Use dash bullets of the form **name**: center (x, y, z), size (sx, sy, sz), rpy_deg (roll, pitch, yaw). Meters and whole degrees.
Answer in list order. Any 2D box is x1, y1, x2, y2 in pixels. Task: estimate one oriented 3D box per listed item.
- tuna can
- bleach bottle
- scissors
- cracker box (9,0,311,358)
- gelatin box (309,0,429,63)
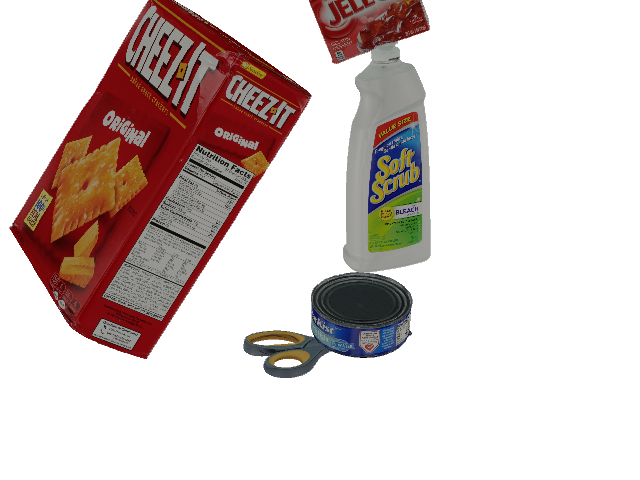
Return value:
- **tuna can**: center (0.034, 0.063, 0.905), size (0.086, 0.034, 0.086), rpy_deg (1, 29, -1)
- **bleach bottle**: center (0.069, -0.094, 1.181), size (0.102, 0.251, 0.068), rpy_deg (-10, 23, -12)
- **scissors**: center (0.014, 0.126, 1.210), size (0.201, 0.016, 0.096), rpy_deg (1, 25, -8)
- **cracker box**: center (-0.121, -0.052, 0.748), size (0.072, 0.214, 0.164), rpy_deg (26, 10, -38)
- **gelatin box**: center (0.039, -0.199, 0.902), size (0.089, 0.073, 0.030), rpy_deg (-18, 26, 13)
